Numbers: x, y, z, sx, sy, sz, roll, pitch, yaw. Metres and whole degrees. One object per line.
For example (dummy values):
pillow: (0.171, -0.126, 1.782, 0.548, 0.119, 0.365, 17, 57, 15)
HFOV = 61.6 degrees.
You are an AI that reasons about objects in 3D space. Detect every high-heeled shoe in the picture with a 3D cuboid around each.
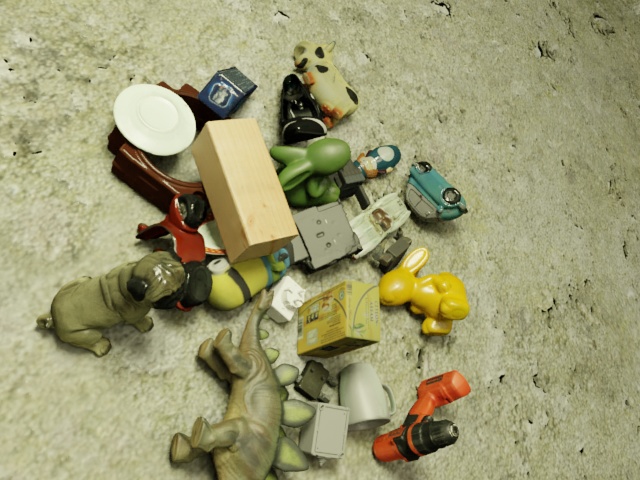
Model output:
high-heeled shoe: (-0.044, -0.261, 1.033, 0.086, 0.249, 0.145, -14, 99, 2)

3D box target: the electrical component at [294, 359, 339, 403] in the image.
electrical component: (-0.013, 0.241, 0.937, 0.094, 0.021, 0.063, 38, 55, -11)

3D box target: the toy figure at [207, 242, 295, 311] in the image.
toy figure: (-0.117, 0.055, 0.913, 0.180, 0.082, 0.089, -20, 65, -43)

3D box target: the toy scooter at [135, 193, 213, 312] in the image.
toy scooter: (-0.237, 0.020, 0.846, 0.075, 0.135, 0.183, 2, 86, -61)

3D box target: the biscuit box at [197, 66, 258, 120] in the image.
biscuit box: (-0.163, -0.269, 0.973, 0.063, 0.059, 0.203, 39, 15, -12)

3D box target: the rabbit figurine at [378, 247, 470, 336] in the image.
rabbit figurine: (0.199, 0.096, 1.079, 0.173, 0.121, 0.162, 9, 61, -8)

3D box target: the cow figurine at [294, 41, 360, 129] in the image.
cow figurine: (0.013, -0.352, 1.172, 0.127, 0.085, 0.195, -37, 89, -31)

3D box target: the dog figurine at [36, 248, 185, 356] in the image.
dog figurine: (-0.286, 0.076, 0.735, 0.172, 0.190, 0.121, -28, 85, -35)

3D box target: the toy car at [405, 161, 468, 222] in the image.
toy car: (0.243, -0.094, 1.188, 0.162, 0.109, 0.103, 45, 97, 12)

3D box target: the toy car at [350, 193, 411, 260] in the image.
toy car: (0.112, -0.031, 1.110, 0.202, 0.056, 0.073, -36, 91, -37)

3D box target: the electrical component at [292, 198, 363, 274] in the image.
electrical component: (-0.002, -0.003, 1.007, 0.134, 0.058, 0.115, -23, 80, -16)

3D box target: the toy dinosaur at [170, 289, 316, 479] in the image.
toy dinosaur: (-0.110, 0.300, 0.804, 0.198, 0.105, 0.471, 23, 64, -26)

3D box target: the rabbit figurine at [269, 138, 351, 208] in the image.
rabbit figurine: (-0.020, -0.141, 1.005, 0.159, 0.170, 0.121, -4, 71, -33)

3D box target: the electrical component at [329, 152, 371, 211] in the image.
electrical component: (0.055, -0.113, 1.090, 0.048, 0.075, 0.119, -14, 74, -25)

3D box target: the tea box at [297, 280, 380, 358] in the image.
tea box: (0.028, 0.139, 0.915, 0.068, 0.169, 0.098, 13, 65, -27)

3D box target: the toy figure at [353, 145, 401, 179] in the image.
toy figure: (0.113, -0.167, 1.172, 0.154, 0.057, 0.064, -28, 47, -35)

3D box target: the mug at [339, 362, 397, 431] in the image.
mug: (0.084, 0.272, 0.949, 0.109, 0.080, 0.107, 3, 59, -25)

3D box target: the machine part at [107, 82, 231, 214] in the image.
machine part: (-0.241, -0.158, 0.930, 0.201, 0.087, 0.201, 39, 53, -12)

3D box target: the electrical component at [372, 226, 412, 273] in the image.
electrical component: (0.149, 0.021, 1.102, 0.045, 0.078, 0.102, 42, 57, 15)
